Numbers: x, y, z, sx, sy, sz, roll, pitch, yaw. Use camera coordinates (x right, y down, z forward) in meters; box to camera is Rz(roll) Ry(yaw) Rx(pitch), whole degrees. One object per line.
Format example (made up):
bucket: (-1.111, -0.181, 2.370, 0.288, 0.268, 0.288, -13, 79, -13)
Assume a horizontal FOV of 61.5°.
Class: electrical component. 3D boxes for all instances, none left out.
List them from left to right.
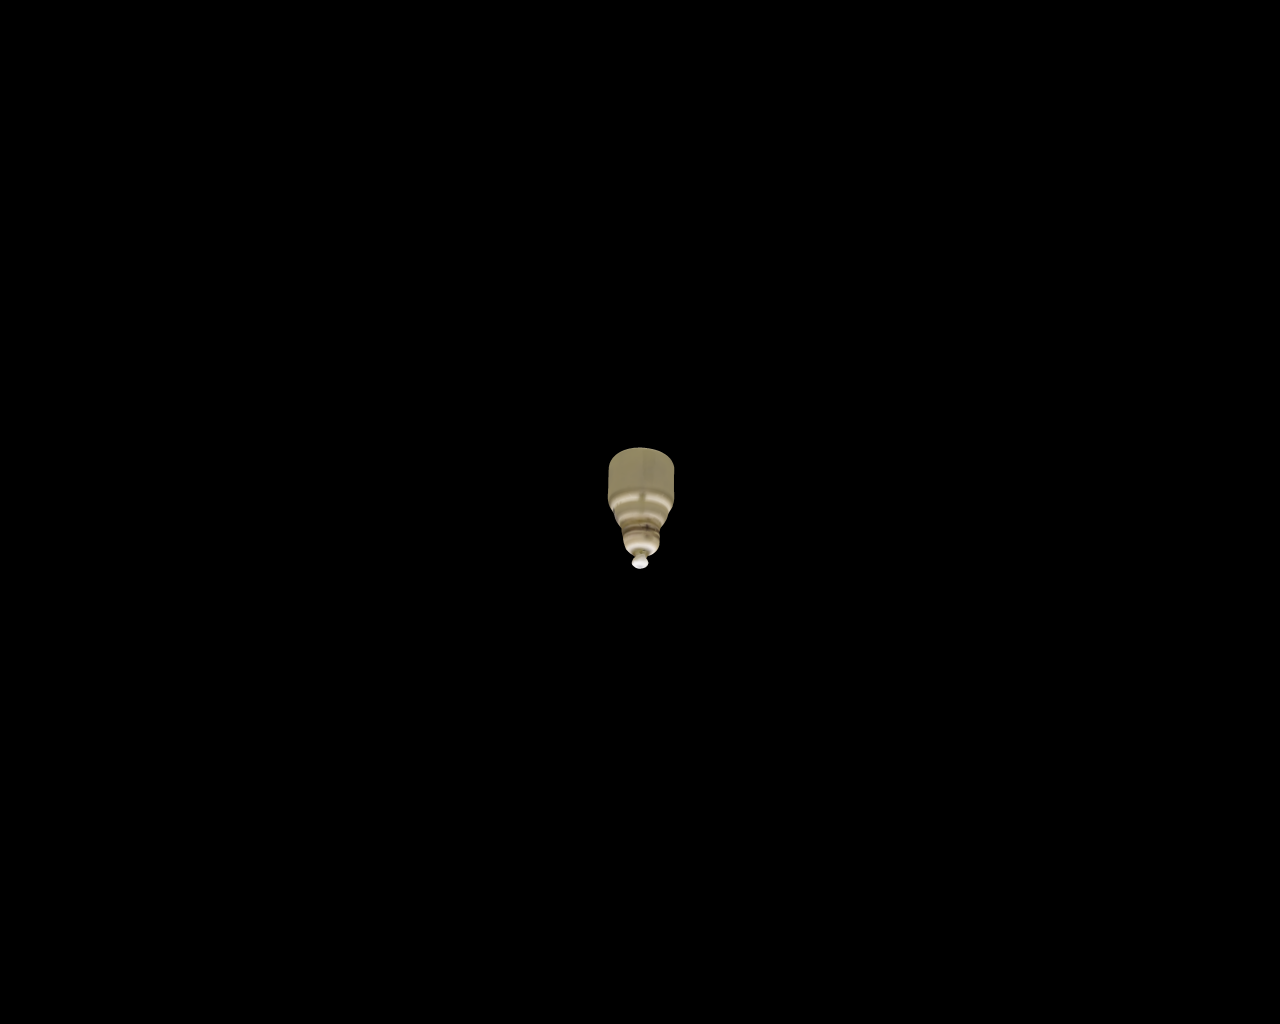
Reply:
electrical component: (0.001, -0.003, 0.650, 0.040, 0.078, 0.040, 0, -27, 0)
